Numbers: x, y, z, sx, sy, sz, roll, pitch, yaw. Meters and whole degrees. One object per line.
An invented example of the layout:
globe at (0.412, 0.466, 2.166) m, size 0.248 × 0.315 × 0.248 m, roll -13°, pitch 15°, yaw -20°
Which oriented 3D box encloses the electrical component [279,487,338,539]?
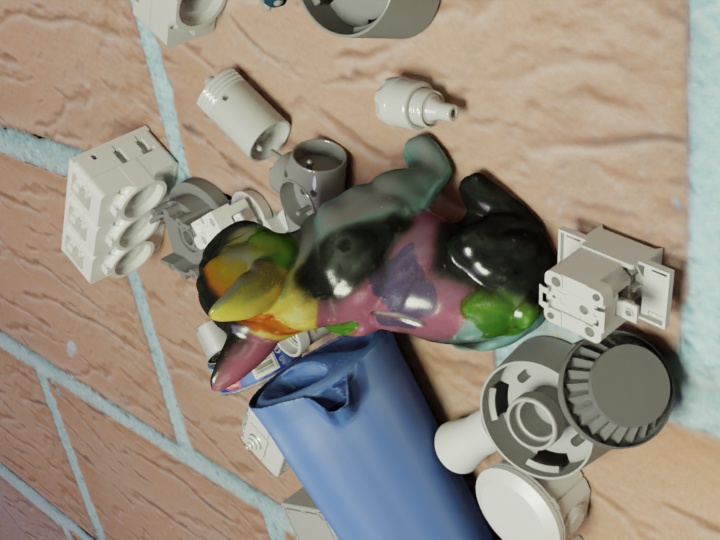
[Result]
electrical component at (-0.030, 0.247, 1.077) m, size 0.096 × 0.061 × 0.061 m, roll -7°, pitch 110°, yaw 54°

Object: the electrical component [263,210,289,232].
electrical component at (-0.059, -0.015, 0.925) m, size 0.055 × 0.048 × 0.066 m, roll 59°, pitch 147°, yaw 14°

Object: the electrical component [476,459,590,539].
electrical component at (0.132, 0.175, 0.821) m, size 0.080 × 0.051 × 0.080 m, roll 32°, pitch 138°, yaw 34°

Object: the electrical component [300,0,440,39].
electrical component at (0.005, -0.198, 0.702) m, size 0.099 × 0.064 × 0.099 m, roll 16°, pitch 115°, yaw 39°

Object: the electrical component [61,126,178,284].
electrical component at (-0.242, -0.060, 1.082) m, size 0.061 × 0.089 × 0.150 m, roll 47°, pitch 145°, yaw 16°

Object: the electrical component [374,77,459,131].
electrical component at (0.040, -0.111, 0.730) m, size 0.061 × 0.035 × 0.035 m, roll 20°, pitch 130°, yaw 41°

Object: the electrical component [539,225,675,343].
electrical component at (0.148, 0.009, 0.661) m, size 0.081 × 0.064 × 0.042 m, roll 26°, pitch 134°, yaw 39°

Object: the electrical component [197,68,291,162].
electrical component at (-0.100, -0.131, 0.886) m, size 0.081 × 0.043 × 0.043 m, roll 45°, pitch 144°, yaw 19°

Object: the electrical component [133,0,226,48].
electrical component at (-0.143, -0.229, 0.859) m, size 0.056 × 0.050 × 0.089 m, roll 44°, pitch 144°, yaw 22°

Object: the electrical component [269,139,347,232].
electrical component at (-0.047, -0.070, 0.866) m, size 0.079 × 0.044 × 0.077 m, roll 37°, pitch 141°, yaw 30°

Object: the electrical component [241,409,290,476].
electrical component at (-0.064, 0.148, 1.012) m, size 0.061 × 0.096 × 0.061 m, roll 44°, pitch 144°, yaw 20°

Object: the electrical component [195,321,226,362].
electrical component at (-0.145, 0.076, 1.113) m, size 0.046 × 0.040 × 0.040 m, roll 61°, pitch 147°, yaw 8°

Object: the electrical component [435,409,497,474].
electrical component at (0.094, 0.130, 0.846) m, size 0.044 × 0.044 × 0.065 m, roll 55°, pitch 141°, yaw 6°

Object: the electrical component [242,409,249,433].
electrical component at (-0.087, 0.156, 1.096) m, size 0.062 × 0.048 × 0.048 m, roll -22°, pitch 98°, yaw 49°

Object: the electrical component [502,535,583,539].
electrical component at (0.143, 0.236, 0.865) m, size 0.064 × 0.042 × 0.081 m, roll 43°, pitch 143°, yaw 25°

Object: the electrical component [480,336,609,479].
electrical component at (0.136, 0.098, 0.766) m, size 0.099 × 0.064 × 0.099 m, roll 17°, pitch 118°, yaw 34°

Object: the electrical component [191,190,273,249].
electrical component at (-0.112, -0.042, 0.961) m, size 0.066 × 0.055 × 0.048 m, roll -21°, pitch 98°, yaw 56°

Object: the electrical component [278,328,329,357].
electrical component at (-0.050, 0.050, 0.961) m, size 0.040 × 0.046 × 0.040 m, roll 32°, pitch 138°, yaw 34°
